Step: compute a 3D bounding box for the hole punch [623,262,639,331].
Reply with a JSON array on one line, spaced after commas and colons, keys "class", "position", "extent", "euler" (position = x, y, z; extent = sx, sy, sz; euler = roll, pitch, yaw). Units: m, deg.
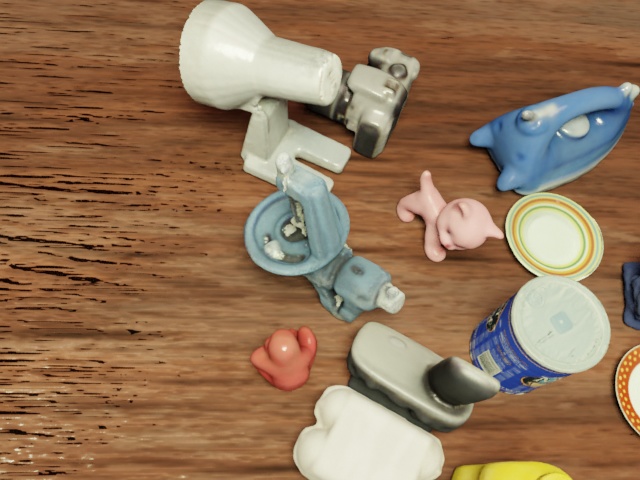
[{"class": "hole punch", "position": [0.447, 0.066, 0.712], "extent": [0.108, 0.091, 0.101], "euler": [12, 65, 0]}]

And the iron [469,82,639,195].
[{"class": "iron", "position": [0.344, -0.161, 0.775], "extent": [0.258, 0.141, 0.118], "euler": [-20, 69, -14]}]

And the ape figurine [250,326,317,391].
[{"class": "ape figurine", "position": [-0.039, 0.125, 0.636], "extent": [0.078, 0.092, 0.076], "euler": [-4, 66, -7]}]

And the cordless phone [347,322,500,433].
[{"class": "cordless phone", "position": [0.105, 0.131, 0.597], "extent": [0.147, 0.185, 0.094], "euler": [27, 66, 7]}]

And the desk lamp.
[{"class": "desk lamp", "position": [-0.056, -0.170, 0.699], "extent": [0.203, 0.213, 0.118], "euler": [25, 66, 6]}]

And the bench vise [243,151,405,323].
[{"class": "bench vise", "position": [0.010, -0.008, 0.630], "extent": [0.207, 0.220, 0.121], "euler": [19, 66, 3]}]

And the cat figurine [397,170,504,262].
[{"class": "cat figurine", "position": [0.161, -0.031, 0.712], "extent": [0.067, 0.118, 0.127], "euler": [-30, 72, -17]}]

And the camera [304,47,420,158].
[{"class": "camera", "position": [0.053, -0.210, 0.790], "extent": [0.136, 0.101, 0.143], "euler": [23, 66, 5]}]

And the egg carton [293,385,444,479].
[{"class": "egg carton", "position": [0.051, 0.231, 0.610], "extent": [0.150, 0.069, 0.107], "euler": [27, 66, 7]}]
